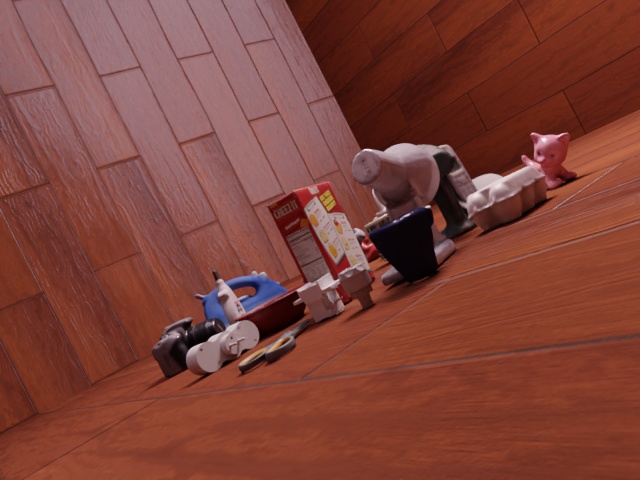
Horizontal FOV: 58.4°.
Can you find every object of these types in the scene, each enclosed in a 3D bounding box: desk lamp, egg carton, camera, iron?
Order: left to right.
[{"bbox_3d":[-0.289,0.224,1.289,0.136,0.101,0.143,-27,0,11],"label":"camera"},{"bbox_3d":[-0.201,0.159,1.532,0.258,0.141,0.118,-27,0,-3],"label":"iron"},{"bbox_3d":[0.139,-0.058,0.954,0.117,0.213,0.204,-27,0,29],"label":"desk lamp"},{"bbox_3d":[0.328,-0.073,1.007,0.151,0.069,0.107,-27,0,-41],"label":"egg carton"}]

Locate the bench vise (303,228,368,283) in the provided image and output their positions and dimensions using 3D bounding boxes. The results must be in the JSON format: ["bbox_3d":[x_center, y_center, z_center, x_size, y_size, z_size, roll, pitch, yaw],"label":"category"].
[{"bbox_3d":[0.016,0.004,1.474,0.207,0.220,0.122,-27,0,10],"label":"bench vise"}]

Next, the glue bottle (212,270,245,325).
[{"bbox_3d":[-0.227,0.153,1.429,0.037,0.173,0.078,-27,0,4],"label":"glue bottle"}]

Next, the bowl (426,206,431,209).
[{"bbox_3d":[0.229,-0.023,1.501,0.167,0.075,0.167,-27,0,0],"label":"bowl"}]

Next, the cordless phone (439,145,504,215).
[{"bbox_3d":[0.336,-0.140,1.267,0.148,0.185,0.094,-27,0,-25],"label":"cordless phone"}]

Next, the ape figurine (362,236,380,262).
[{"bbox_3d":[0.127,0.020,1.650,0.076,0.092,0.078,-27,0,-8],"label":"ape figurine"}]

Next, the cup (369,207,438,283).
[{"bbox_3d":[0.139,0.007,0.838,0.118,0.095,0.091,-27,0,-37],"label":"cup"}]

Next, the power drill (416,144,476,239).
[{"bbox_3d":[0.243,-0.107,1.195,0.075,0.208,0.229,-27,0,-3],"label":"power drill"}]

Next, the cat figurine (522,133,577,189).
[{"bbox_3d":[0.451,-0.162,1.145,0.067,0.118,0.127,-27,0,-17],"label":"cat figurine"}]

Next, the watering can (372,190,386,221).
[{"bbox_3d":[0.222,-0.085,1.692,0.172,0.194,0.101,-27,0,21],"label":"watering can"}]
